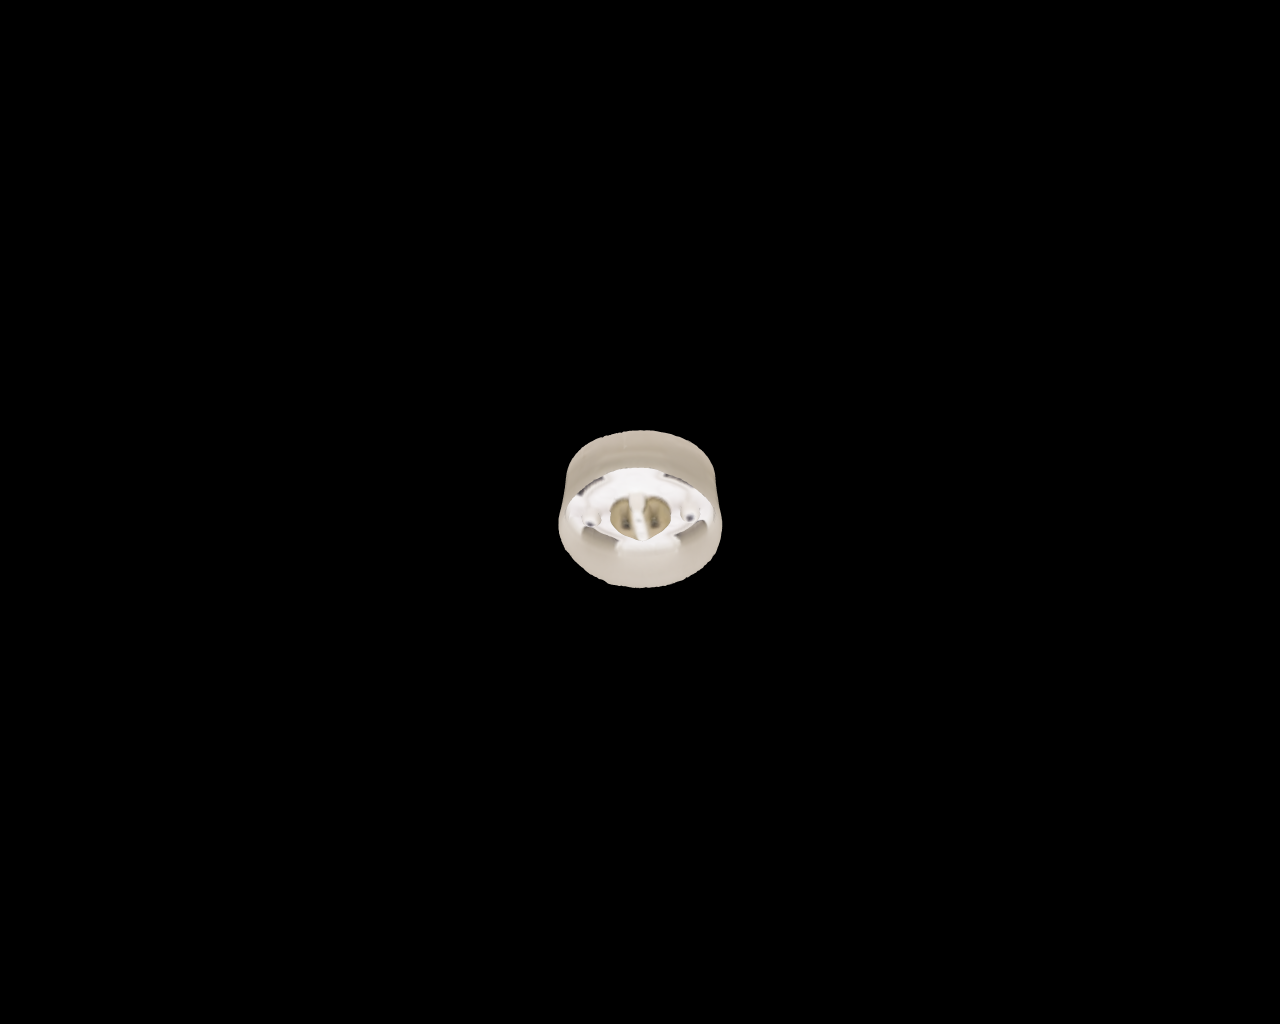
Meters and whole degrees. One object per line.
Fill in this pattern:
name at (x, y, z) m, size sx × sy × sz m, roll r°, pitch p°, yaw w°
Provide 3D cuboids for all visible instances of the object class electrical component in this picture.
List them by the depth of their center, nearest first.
electrical component at (0.001, -0.003, 0.650) m, size 0.099 × 0.064 × 0.099 m, roll 0°, pitch -33°, yaw 0°
